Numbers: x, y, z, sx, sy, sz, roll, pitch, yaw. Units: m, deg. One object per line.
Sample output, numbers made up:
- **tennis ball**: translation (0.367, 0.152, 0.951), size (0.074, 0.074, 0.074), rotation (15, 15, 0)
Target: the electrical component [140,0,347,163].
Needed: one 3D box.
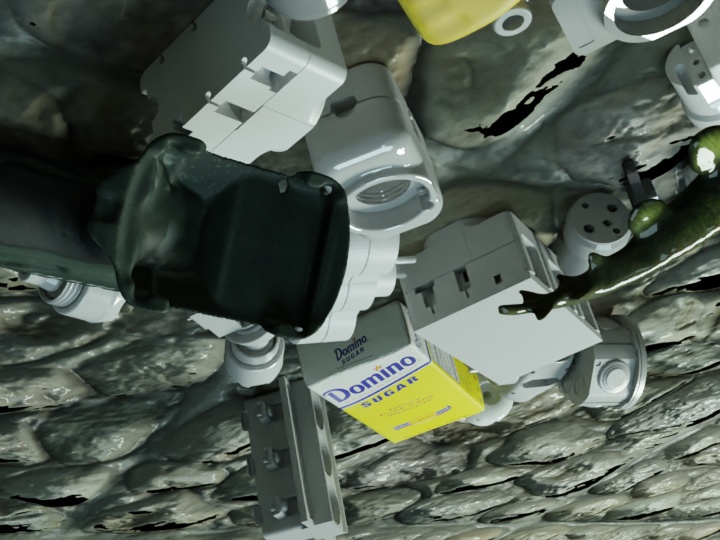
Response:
- **electrical component**: translation (-0.054, -0.090, 0.514), size (0.056, 0.050, 0.089), rotation (17, 138, -44)

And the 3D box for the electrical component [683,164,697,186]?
- **electrical component**: translation (0.251, -0.066, 0.720), size (0.061, 0.035, 0.035), rotation (-21, 151, 6)

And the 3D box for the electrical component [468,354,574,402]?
- **electrical component**: translation (0.130, 0.077, 0.908), size (0.079, 0.043, 0.077), rotation (-3, 149, -21)

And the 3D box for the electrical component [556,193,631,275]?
- **electrical component**: translation (0.162, -0.021, 0.746), size (0.045, 0.045, 0.055), rotation (-12, 151, -5)

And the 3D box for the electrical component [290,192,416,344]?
- **electrical component**: translation (0.000, 0.000, 0.699), size (0.074, 0.052, 0.138), rotation (-3, 149, -22)

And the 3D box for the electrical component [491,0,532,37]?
- **electrical component**: translation (0.059, -0.133, 0.480), size (0.048, 0.062, 0.048), rotation (-11, 151, -6)

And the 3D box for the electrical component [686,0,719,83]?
- **electrical component**: translation (0.203, -0.139, 0.532), size (0.083, 0.047, 0.076), rotation (-26, 168, 20)

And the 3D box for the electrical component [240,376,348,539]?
- **electrical component**: translation (-0.056, 0.159, 0.885), size (0.063, 0.121, 0.078), rotation (-16, 152, 8)

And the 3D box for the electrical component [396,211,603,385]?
- **electrical component**: translation (0.102, 0.021, 0.775), size (0.089, 0.061, 0.150), rotation (-26, 149, 20)

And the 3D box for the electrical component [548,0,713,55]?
- **electrical component**: translation (0.130, -0.145, 0.499), size (0.089, 0.055, 0.050), rotation (-24, 150, 17)

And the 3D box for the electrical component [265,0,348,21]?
- **electrical component**: translation (-0.026, -0.138, 0.449), size (0.045, 0.045, 0.055), rotation (-17, 152, 3)

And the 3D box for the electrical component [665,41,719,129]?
- **electrical component**: translation (0.200, -0.108, 0.616), size (0.040, 0.040, 0.046), rotation (-28, 142, 23)

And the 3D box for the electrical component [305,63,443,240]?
- **electrical component**: translation (0.008, -0.059, 0.590), size (0.054, 0.059, 0.095), rotation (-20, 151, 10)

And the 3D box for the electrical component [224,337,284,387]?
- **electrical component**: translation (-0.075, 0.054, 0.769), size (0.043, 0.043, 0.062), rotation (-8, 149, -13)

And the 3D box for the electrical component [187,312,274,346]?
- **electrical component**: translation (-0.080, 0.020, 0.705), size (0.066, 0.048, 0.055), rotation (-23, 143, 15)

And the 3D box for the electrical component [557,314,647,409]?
- **electrical component**: translation (0.202, 0.077, 0.906), size (0.051, 0.080, 0.080), rotation (1, 148, -17)

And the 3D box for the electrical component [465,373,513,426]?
- **electrical component**: translation (0.109, 0.121, 0.976), size (0.048, 0.048, 0.062), rotation (-8, 158, -13)

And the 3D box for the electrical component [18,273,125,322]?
- **electrical component**: translation (-0.171, 0.006, 0.638), size (0.043, 0.043, 0.062), rotation (-33, 145, 30)
